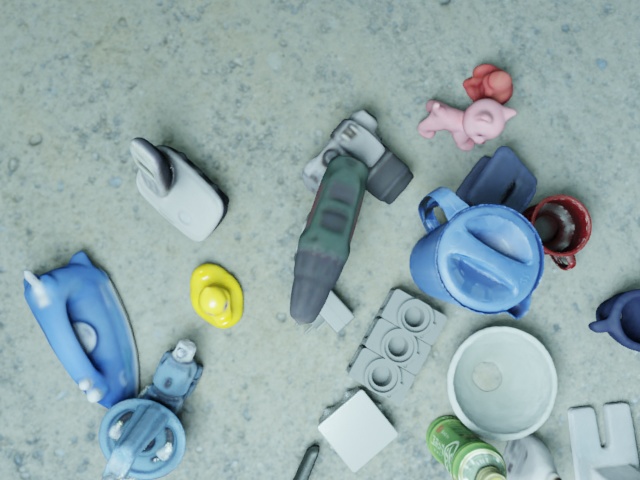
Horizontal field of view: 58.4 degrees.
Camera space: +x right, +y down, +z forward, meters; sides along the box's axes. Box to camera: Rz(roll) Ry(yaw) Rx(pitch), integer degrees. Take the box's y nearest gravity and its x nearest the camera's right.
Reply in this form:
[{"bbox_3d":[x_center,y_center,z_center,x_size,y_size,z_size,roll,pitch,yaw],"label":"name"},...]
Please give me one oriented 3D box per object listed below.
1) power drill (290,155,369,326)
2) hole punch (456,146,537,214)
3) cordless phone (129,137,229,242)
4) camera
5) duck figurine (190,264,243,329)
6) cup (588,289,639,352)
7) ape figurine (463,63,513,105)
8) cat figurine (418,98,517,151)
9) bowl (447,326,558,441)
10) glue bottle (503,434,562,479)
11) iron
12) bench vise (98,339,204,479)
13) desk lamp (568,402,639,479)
[{"bbox_3d":[0.007,0.003,0.803,0.075,0.208,0.230,17,85,-1],"label":"power drill"},{"bbox_3d":[0.278,-0.077,0.882,0.101,0.091,0.109,35,85,0],"label":"hole punch"},{"bbox_3d":[-0.204,-0.074,0.809,0.147,0.185,0.094,40,85,0],"label":"cordless phone"},{"bbox_3d":[0.064,-0.107,0.868,0.137,0.100,0.143,40,85,0],"label":"camera"},{"bbox_3d":[-0.157,0.084,0.850,0.077,0.086,0.104,-27,88,-4],"label":"duck figurine"},{"bbox_3d":[0.454,0.123,0.877,0.118,0.095,0.092,-10,87,-4],"label":"cup"},{"bbox_3d":[0.269,-0.239,0.892,0.076,0.092,0.078,11,86,-2],"label":"ape figurine"},{"bbox_3d":[0.225,-0.185,0.873,0.128,0.117,0.067,16,85,-2],"label":"cat figurine"},{"bbox_3d":[0.266,0.212,0.871,0.167,0.074,0.167,0,86,-3],"label":"bowl"},{"bbox_3d":[0.310,0.330,0.816,0.037,0.173,0.078,24,85,-1],"label":"glue bottle"},{"bbox_3d":[-0.336,0.147,0.809,0.118,0.141,0.258,-27,88,-4],"label":"iron"},{"bbox_3d":[-0.238,0.235,0.769,0.121,0.219,0.207,7,86,-2],"label":"bench vise"},{"bbox_3d":[0.448,0.355,0.801,0.118,0.213,0.203,-7,86,-3],"label":"desk lamp"}]
